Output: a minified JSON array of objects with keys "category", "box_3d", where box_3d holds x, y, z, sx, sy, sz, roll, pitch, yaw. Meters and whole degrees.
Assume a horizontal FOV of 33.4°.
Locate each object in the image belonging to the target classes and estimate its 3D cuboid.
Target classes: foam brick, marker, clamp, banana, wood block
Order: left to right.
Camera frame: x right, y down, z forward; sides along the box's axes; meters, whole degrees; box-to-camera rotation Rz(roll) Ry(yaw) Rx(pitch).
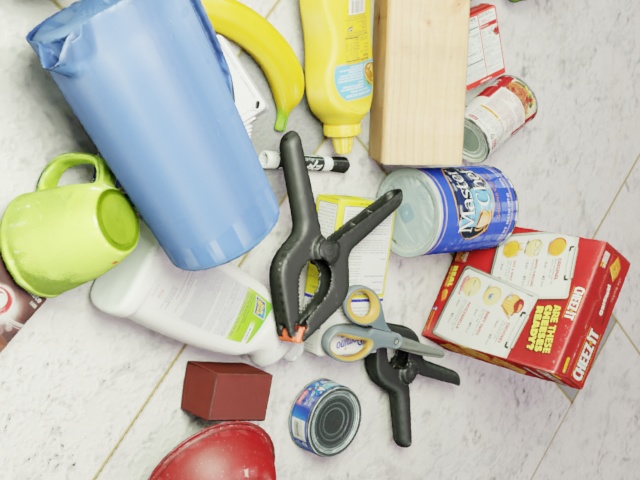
[{"category":"foam brick","box_3d":[-0.096,0.157,1.105,0.078,0.053,0.051,9,94,-42]},{"category":"banana","box_3d":[-0.070,-0.192,1.063,0.197,0.037,0.069,45,70,-38]},{"category":"marker","box_3d":[-0.014,-0.084,1.149,0.120,0.020,0.020,0,99,-42]},{"category":"clamp","box_3d":[-0.007,0.001,1.103,0.164,0.036,0.210,33,72,-30]},{"category":"clamp","box_3d":[0.097,0.168,1.289,0.171,0.039,0.120,47,63,-31]},{"category":"wood block","box_3d":[0.107,-0.189,1.167,0.090,0.091,0.206,0,101,-8]}]

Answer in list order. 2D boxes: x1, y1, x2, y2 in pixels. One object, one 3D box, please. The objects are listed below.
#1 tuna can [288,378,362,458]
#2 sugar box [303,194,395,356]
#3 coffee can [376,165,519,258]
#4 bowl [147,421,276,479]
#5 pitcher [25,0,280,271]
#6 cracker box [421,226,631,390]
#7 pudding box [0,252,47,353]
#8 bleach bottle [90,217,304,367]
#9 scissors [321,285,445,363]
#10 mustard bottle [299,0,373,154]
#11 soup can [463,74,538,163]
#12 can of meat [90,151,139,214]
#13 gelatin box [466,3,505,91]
[{"category":"tuna can","box_3d":[0.007,0.204,1.220,0.085,0.034,0.086,-10,106,-40]},{"category":"sugar box","box_3d":[0.030,0.040,1.199,0.093,0.048,0.176,3,101,-42]},{"category":"coffee can","box_3d":[0.148,-0.035,1.248,0.140,0.103,0.103,-5,103,-41]},{"category":"bowl","box_3d":[-0.102,0.265,1.088,0.161,0.055,0.162,-20,129,-27]},{"category":"pitcher","box_3d":[-0.125,-0.104,0.904,0.149,0.145,0.243,-30,114,-8]},{"category":"cracker box","box_3d":[0.243,0.073,1.278,0.072,0.214,0.164,31,78,-38]},{"category":"pudding box","box_3d":[-0.303,0.046,0.906,0.090,0.039,0.113,-52,129,-22]},{"category":"bleach bottle","box_3d":[-0.106,0.073,1.073,0.250,0.068,0.102,36,77,-43]},{"category":"scissors","box_3d":[0.081,0.096,1.216,0.201,0.016,0.096,-1,102,-42]},{"category":"mustard bottle","box_3d":[0.020,-0.186,1.129,0.096,0.058,0.192,-27,118,-55]},{"category":"soup can","box_3d":[0.209,-0.147,1.301,0.102,0.069,0.068,-40,123,-28]},{"category":"can of meat","box_3d":[-0.161,-0.067,0.997,0.101,0.058,0.084,12,93,-42]},{"category":"gelatin box","box_3d":[0.184,-0.233,1.287,0.073,0.030,0.089,-29,117,-32]}]
